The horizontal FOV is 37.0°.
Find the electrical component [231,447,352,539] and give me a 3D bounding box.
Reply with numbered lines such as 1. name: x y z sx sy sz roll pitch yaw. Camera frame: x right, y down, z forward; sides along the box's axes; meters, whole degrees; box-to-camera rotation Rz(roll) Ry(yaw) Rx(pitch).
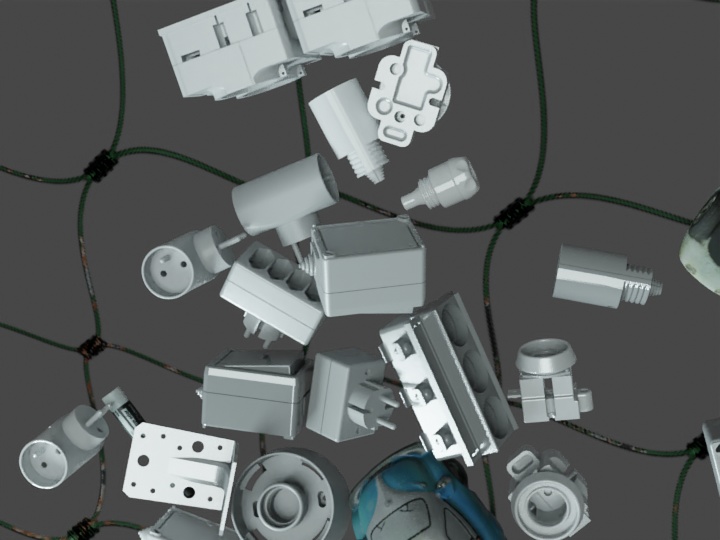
1. electrical component: -0.060 0.202 0.921 0.099 0.064 0.099 -2 82 11

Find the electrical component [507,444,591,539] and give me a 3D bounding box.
1. electrical component: 0.153 0.185 0.873 0.058 0.057 0.078 -43 91 15

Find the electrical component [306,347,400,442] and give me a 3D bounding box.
1. electrical component: 0.002 0.106 0.875 0.077 0.047 0.065 18 105 40

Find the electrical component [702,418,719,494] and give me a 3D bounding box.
1. electrical component: 0.310 0.161 0.838 0.062 0.061 0.096 -15 97 13

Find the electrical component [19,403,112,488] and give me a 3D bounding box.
1. electrical component: -0.244 0.143 0.928 0.079 0.077 0.043 -43 90 15

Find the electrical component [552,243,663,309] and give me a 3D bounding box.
1. electrical component: 0.195 0.007 0.840 0.081 0.043 0.043 10 102 8

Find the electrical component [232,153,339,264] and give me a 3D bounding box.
1. electrical component: -0.054 -0.044 0.876 0.077 0.043 0.079 -21 96 13

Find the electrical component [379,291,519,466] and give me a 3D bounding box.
1. electrical component: 0.070 0.088 0.866 0.063 0.079 0.121 -21 96 34

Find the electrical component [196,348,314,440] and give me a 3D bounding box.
1. electrical component: -0.091 0.098 0.899 0.096 0.062 0.061 6 101 9

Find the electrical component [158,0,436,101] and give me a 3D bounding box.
1. electrical component: -0.042 -0.182 0.817 0.186 0.105 0.060 -17 97 13

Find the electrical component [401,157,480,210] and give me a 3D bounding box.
1. electrical component: 0.062 -0.065 0.856 0.061 0.035 0.035 -24 95 16

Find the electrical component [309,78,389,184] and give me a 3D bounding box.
1. electrical component: -0.003 -0.106 0.856 0.043 0.043 0.081 -27 95 14

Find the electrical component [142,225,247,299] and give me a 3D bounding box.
1. electrical component: -0.129 -0.012 0.879 0.079 0.077 0.043 -24 95 13

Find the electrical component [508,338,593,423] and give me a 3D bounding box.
1. electrical component: 0.151 0.088 0.862 0.066 0.048 0.055 -6 107 11

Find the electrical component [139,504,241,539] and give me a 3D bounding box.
1. electrical component: -0.151 0.254 0.939 0.096 0.062 0.061 19 103 7

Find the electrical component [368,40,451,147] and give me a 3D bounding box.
1. electrical component: 0.040 -0.137 0.835 0.058 0.057 0.078 18 103 7

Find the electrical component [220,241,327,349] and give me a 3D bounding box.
1. electrical component: -0.073 0.033 0.893 0.083 0.047 0.075 30 119 3

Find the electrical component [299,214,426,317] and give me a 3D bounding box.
1. electrical component: 0.000 0.000 0.848 0.096 0.061 0.061 -6 118 -9
